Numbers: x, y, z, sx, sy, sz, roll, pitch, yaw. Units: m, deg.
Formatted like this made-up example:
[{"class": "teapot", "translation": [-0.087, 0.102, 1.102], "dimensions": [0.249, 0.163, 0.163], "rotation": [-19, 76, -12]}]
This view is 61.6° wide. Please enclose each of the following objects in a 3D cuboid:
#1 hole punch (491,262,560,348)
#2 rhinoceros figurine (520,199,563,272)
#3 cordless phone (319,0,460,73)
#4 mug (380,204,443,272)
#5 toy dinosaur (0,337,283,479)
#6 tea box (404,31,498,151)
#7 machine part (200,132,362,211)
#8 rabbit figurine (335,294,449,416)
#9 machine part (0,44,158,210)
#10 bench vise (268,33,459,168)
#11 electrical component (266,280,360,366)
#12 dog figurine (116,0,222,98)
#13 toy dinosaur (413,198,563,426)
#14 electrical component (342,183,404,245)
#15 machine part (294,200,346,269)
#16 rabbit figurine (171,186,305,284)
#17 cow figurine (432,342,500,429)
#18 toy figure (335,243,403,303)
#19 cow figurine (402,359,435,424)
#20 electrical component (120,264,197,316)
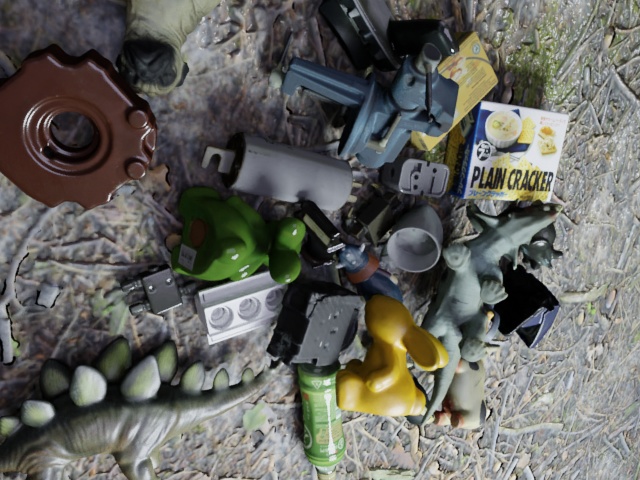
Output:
[{"class": "hole punch", "translation": [0.381, 0.126, 1.008], "dimensions": [0.092, 0.142, 0.116], "rotation": [34, 107, -30]}, {"class": "rhinoceros figurine", "translation": [0.395, 0.000, 0.980], "dimensions": [0.073, 0.112, 0.190], "rotation": [-35, 156, 7]}, {"class": "cordless phone", "translation": [0.093, -0.287, 0.694], "dimensions": [0.089, 0.184, 0.146], "rotation": [-44, 121, -6]}, {"class": "mug", "translation": [0.150, -0.004, 0.863], "dimensions": [0.080, 0.109, 0.107], "rotation": [47, 37, -10]}, {"class": "toy dinosaur", "translation": [-0.248, 0.235, 0.705], "dimensions": [0.471, 0.105, 0.198], "rotation": [-4, 103, -33]}, {"class": "tea box", "translation": [0.183, -0.230, 0.829], "dimensions": [0.169, 0.068, 0.098], "rotation": [-44, 121, -12]}, {"class": "machine part", "translation": [-0.043, -0.092, 0.738], "dimensions": [0.243, 0.079, 0.079], "rotation": [11, 99, -30]}, {"class": "rabbit figurine", "translation": [0.104, 0.169, 0.804], "dimensions": [0.121, 0.163, 0.173], "rotation": [16, 76, -63]}, {"class": "machine part", "translation": [-0.273, -0.118, 0.589], "dimensions": [0.179, 0.056, 0.179], "rotation": [-6, 118, -12]}, {"class": "bench vise", "translation": [0.051, -0.187, 0.710], "dimensions": [0.241, 0.223, 0.129], "rotation": [20, 72, -7]}, {"class": "electrical component", "translation": [0.000, 0.119, 0.774], "dimensions": [0.134, 0.058, 0.114], "rotation": [9, 104, -50]}, {"class": "dog figurine", "translation": [-0.153, -0.269, 0.625], "dimensions": [0.172, 0.121, 0.190], "rotation": [-9, 123, -23]}, {"class": "toy dinosaur", "translation": [0.239, 0.097, 0.888], "dimensions": [0.192, 0.131, 0.404], "rotation": [-32, 146, -62]}, {"class": "electrical component", "translation": [0.084, -0.040, 0.846], "dimensions": [0.102, 0.045, 0.078], "rotation": [-48, 150, -6]}, {"class": "machine part", "translation": [-0.002, -0.002, 0.764], "dimensions": [0.039, 0.084, 0.138], "rotation": [-43, 163, -20]}, {"class": "rabbit figurine", "translation": [-0.085, -0.004, 0.712], "dimensions": [0.170, 0.159, 0.121], "rotation": [3, 94, -45]}, {"class": "cow figurine", "translation": [0.268, 0.241, 0.978], "dimensions": [0.127, 0.085, 0.195], "rotation": [16, 67, -33]}, {"class": "toy figure", "translation": [0.076, 0.058, 0.861], "dimensions": [0.064, 0.058, 0.154], "rotation": [-47, 116, -16]}, {"class": "cow figurine", "translation": [0.138, 0.251, 0.926], "dimensions": [0.068, 0.098, 0.167], "rotation": [-39, 123, -13]}, {"class": "electrical component", "translation": [-0.214, 0.064, 0.719], "dimensions": [0.094, 0.021, 0.063], "rotation": [-20, 113, -23]}]
